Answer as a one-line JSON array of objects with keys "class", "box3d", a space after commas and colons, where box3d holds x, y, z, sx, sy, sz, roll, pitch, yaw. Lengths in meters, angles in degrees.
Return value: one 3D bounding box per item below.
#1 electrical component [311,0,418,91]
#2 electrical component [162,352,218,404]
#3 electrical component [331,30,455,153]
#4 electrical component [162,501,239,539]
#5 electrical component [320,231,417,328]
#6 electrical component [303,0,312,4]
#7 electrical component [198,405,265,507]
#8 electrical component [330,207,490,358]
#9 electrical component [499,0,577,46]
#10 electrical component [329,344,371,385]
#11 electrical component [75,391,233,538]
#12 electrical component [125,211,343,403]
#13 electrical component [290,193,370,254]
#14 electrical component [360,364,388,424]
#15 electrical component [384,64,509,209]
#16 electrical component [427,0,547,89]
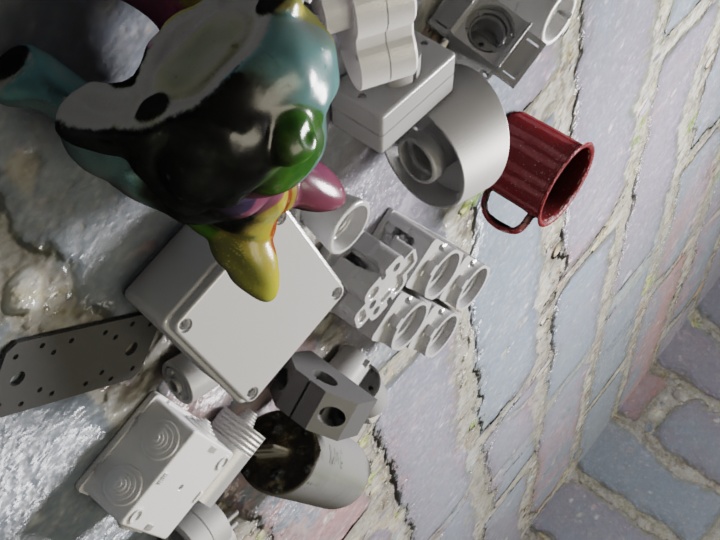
[{"class": "electrical component", "box3d": [-0.009, -0.163, 0.644, 0.074, 0.052, 0.138, -18, 146, -8]}, {"class": "electrical component", "box3d": [-0.109, 0.068, 0.776, 0.065, 0.044, 0.044, -32, 148, -35]}, {"class": "electrical component", "box3d": [0.023, -0.139, 0.746, 0.083, 0.047, 0.075, -44, 155, -26]}, {"class": "electrical component", "box3d": [-0.134, 0.240, 0.948, 0.074, 0.052, 0.138, -38, 152, -36]}, {"class": "electrical component", "box3d": [0.000, 0.000, 0.879, 0.078, 0.057, 0.058, -49, 157, -16]}, {"class": "electrical component", "box3d": [-0.046, -0.161, 0.578, 0.083, 0.047, 0.075, -49, 157, -14]}, {"class": "electrical component", "box3d": [-0.112, 0.147, 0.874, 0.081, 0.043, 0.043, -51, 157, -10]}, {"class": "electrical component", "box3d": [0.054, 0.018, 1.008, 0.105, 0.060, 0.186, -58, 158, 5]}, {"class": "electrical component", "box3d": [0.145, -0.216, 0.882, 0.055, 0.047, 0.055, -44, 155, -27]}, {"class": "electrical component", "box3d": [-0.016, 0.098, 1.008, 0.046, 0.040, 0.040, -52, 158, -25]}, {"class": "electrical component", "box3d": [-0.149, 0.147, 0.797, 0.099, 0.048, 0.099, -51, 157, -9]}, {"class": "electrical component", "box3d": [-0.079, 0.014, 0.709, 0.108, 0.056, 0.108, -50, 140, -13]}, {"class": "electrical component", "box3d": [-0.027, -0.044, 0.766, 0.045, 0.055, 0.045, -44, 155, -27]}, {"class": "electrical component", "box3d": [0.006, 0.126, 1.081, 0.043, 0.043, 0.081, -50, 157, -13]}, {"class": "electrical component", "box3d": [0.064, -0.099, 0.823, 0.064, 0.099, 0.099, -36, 151, -27]}, {"class": "electrical component", "box3d": [0.093, -0.174, 0.813, 0.042, 0.081, 0.064, -53, 180, -6]}]
